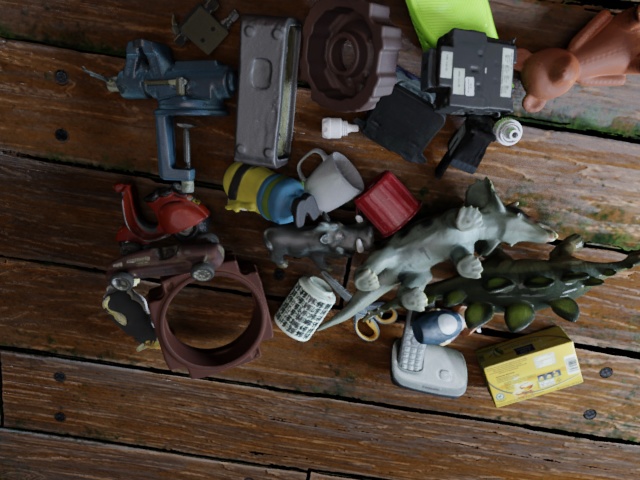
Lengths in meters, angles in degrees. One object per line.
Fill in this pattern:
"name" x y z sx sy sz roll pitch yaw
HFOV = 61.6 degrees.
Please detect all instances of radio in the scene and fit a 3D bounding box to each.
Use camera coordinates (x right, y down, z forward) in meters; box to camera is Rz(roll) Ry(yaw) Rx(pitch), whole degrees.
"radio" -0.081 -0.231 0.841 0.073 0.131 0.229 7 107 6

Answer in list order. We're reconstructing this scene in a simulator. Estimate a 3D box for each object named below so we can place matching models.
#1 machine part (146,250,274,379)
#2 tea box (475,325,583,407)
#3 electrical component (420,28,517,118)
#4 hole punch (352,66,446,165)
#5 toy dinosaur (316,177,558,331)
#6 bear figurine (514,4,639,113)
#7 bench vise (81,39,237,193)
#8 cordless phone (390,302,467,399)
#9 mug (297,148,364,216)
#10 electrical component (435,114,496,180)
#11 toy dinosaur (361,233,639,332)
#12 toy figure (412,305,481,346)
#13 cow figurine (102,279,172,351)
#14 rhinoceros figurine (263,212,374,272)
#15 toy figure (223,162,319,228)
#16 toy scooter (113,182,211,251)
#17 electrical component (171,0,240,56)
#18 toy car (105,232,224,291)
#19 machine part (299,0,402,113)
"machine part" -0.195 0.133 0.967 0.201 0.087 0.200 -15 107 -11
"tea box" 0.396 0.240 1.024 0.170 0.068 0.098 -18 107 9
"electrical component" 0.217 -0.244 0.791 0.134 0.058 0.114 4 90 -13
"hole punch" 0.139 -0.207 0.880 0.142 0.092 0.115 27 136 -10
"toy dinosaur" 0.173 0.020 0.898 0.405 0.192 0.131 -25 98 17
"bear figurine" 0.405 -0.274 0.819 0.196 0.132 0.120 -20 106 2
"bench vise" -0.242 -0.197 0.869 0.224 0.129 0.240 0 102 1
"cordless phone" 0.214 0.195 1.017 0.147 0.089 0.184 12 90 -2
"mug" 0.002 -0.095 0.917 0.107 0.081 0.109 -39 107 25
"electrical component" 0.239 -0.145 0.891 0.048 0.075 0.119 20 128 -5
"toy dinosaur" 0.306 0.075 0.901 0.472 0.198 0.105 -14 102 17
"toy figure" 0.243 0.151 0.974 0.154 0.058 0.064 -11 103 -20
"cow figurine" -0.336 0.151 1.002 0.068 0.098 0.167 -30 111 7
"rhinoceros figurine" -0.002 -0.003 0.928 0.190 0.073 0.112 1 142 7
"toy figure" -0.084 -0.079 0.895 0.180 0.082 0.089 19 101 37
"toy scooter" -0.291 -0.051 0.944 0.184 0.075 0.135 -16 110 11
"electrical component" -0.189 -0.346 0.857 0.078 0.045 0.102 29 113 -38
"toy car" -0.261 0.032 0.897 0.202 0.089 0.053 -5 135 4
"machine part" 0.045 -0.280 0.817 0.180 0.056 0.179 16 113 42
